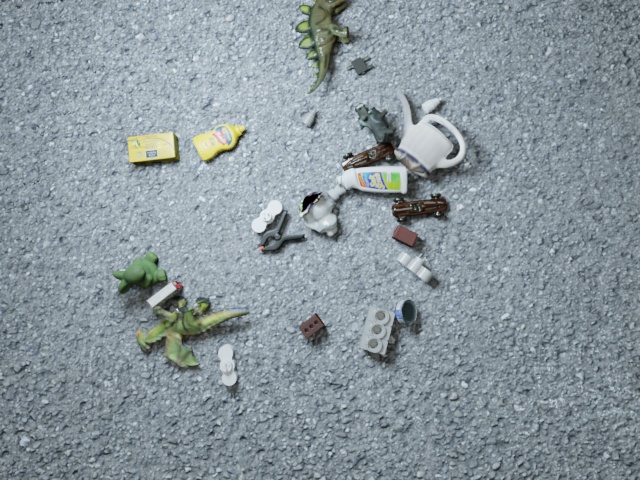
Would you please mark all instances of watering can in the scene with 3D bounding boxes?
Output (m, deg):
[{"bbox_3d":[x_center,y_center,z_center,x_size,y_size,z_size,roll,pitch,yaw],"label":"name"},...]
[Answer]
[{"bbox_3d":[0.356,-0.370,1.863,0.350,0.103,0.224,42,90,14],"label":"watering can"}]

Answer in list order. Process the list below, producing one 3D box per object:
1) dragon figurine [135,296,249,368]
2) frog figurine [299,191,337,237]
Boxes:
[{"bbox_3d":[-0.461,0.335,1.828,0.410,0.123,0.240,6,103,4],"label":"dragon figurine"},{"bbox_3d":[0.006,-0.093,1.856,0.157,0.123,0.138,41,77,-32],"label":"frog figurine"}]
